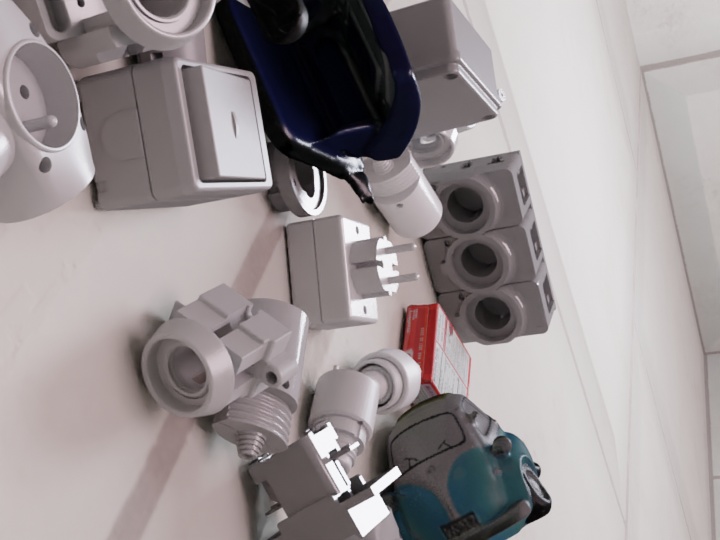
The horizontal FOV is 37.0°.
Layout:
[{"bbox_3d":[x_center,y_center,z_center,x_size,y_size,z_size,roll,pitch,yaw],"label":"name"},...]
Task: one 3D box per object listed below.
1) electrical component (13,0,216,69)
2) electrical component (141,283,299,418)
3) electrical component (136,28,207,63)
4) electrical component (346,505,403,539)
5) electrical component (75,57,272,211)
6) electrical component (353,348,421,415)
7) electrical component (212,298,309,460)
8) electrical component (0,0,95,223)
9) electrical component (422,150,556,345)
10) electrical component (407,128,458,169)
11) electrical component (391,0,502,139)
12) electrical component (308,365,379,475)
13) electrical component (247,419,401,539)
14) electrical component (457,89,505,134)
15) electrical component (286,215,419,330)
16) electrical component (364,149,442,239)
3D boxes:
[{"bbox_3d":[-0.100,-0.121,0.465,0.078,0.057,0.058,-29,110,-45],"label":"electrical component"},{"bbox_3d":[-0.070,0.040,0.512,0.055,0.066,0.048,-31,150,-55],"label":"electrical component"},{"bbox_3d":[-0.096,-0.122,0.534,0.040,0.040,0.046,-26,111,-67],"label":"electrical component"},{"bbox_3d":[-0.003,0.188,0.639,0.079,0.044,0.077,-11,93,-68],"label":"electrical component"},{"bbox_3d":[-0.080,-0.064,0.519,0.096,0.061,0.061,-13,94,-68],"label":"electrical component"},{"bbox_3d":[0.013,0.076,0.723,0.062,0.043,0.043,-6,88,-67],"label":"electrical component"},{"bbox_3d":[-0.053,0.060,0.564,0.043,0.043,0.081,54,35,-49],"label":"electrical component"},{"bbox_3d":[-0.140,-0.050,0.388,0.079,0.044,0.077,-69,144,-52],"label":"electrical component"},{"bbox_3d":[0.107,-0.016,0.928,0.061,0.089,0.150,-53,130,-61],"label":"electrical component"},{"bbox_3d":[0.050,-0.120,0.872,0.078,0.058,0.057,52,33,-51],"label":"electrical component"},{"bbox_3d":[0.033,-0.137,0.766,0.109,0.109,0.056,24,57,-65],"label":"electrical component"},{"bbox_3d":[-0.012,0.097,0.655,0.078,0.040,0.040,-78,150,-41],"label":"electrical component"},{"bbox_3d":[-0.024,0.119,0.581,0.063,0.081,0.042,60,20,7],"label":"electrical component"},{"bbox_3d":[0.095,-0.146,0.971,0.040,0.078,0.040,23,60,-48],"label":"electrical component"},{"bbox_3d":[0.000,0.000,0.673,0.047,0.077,0.065,13,69,-67],"label":"electrical component"},{"bbox_3d":[0.029,-0.063,0.813,0.081,0.043,0.043,51,37,-52],"label":"electrical component"}]
